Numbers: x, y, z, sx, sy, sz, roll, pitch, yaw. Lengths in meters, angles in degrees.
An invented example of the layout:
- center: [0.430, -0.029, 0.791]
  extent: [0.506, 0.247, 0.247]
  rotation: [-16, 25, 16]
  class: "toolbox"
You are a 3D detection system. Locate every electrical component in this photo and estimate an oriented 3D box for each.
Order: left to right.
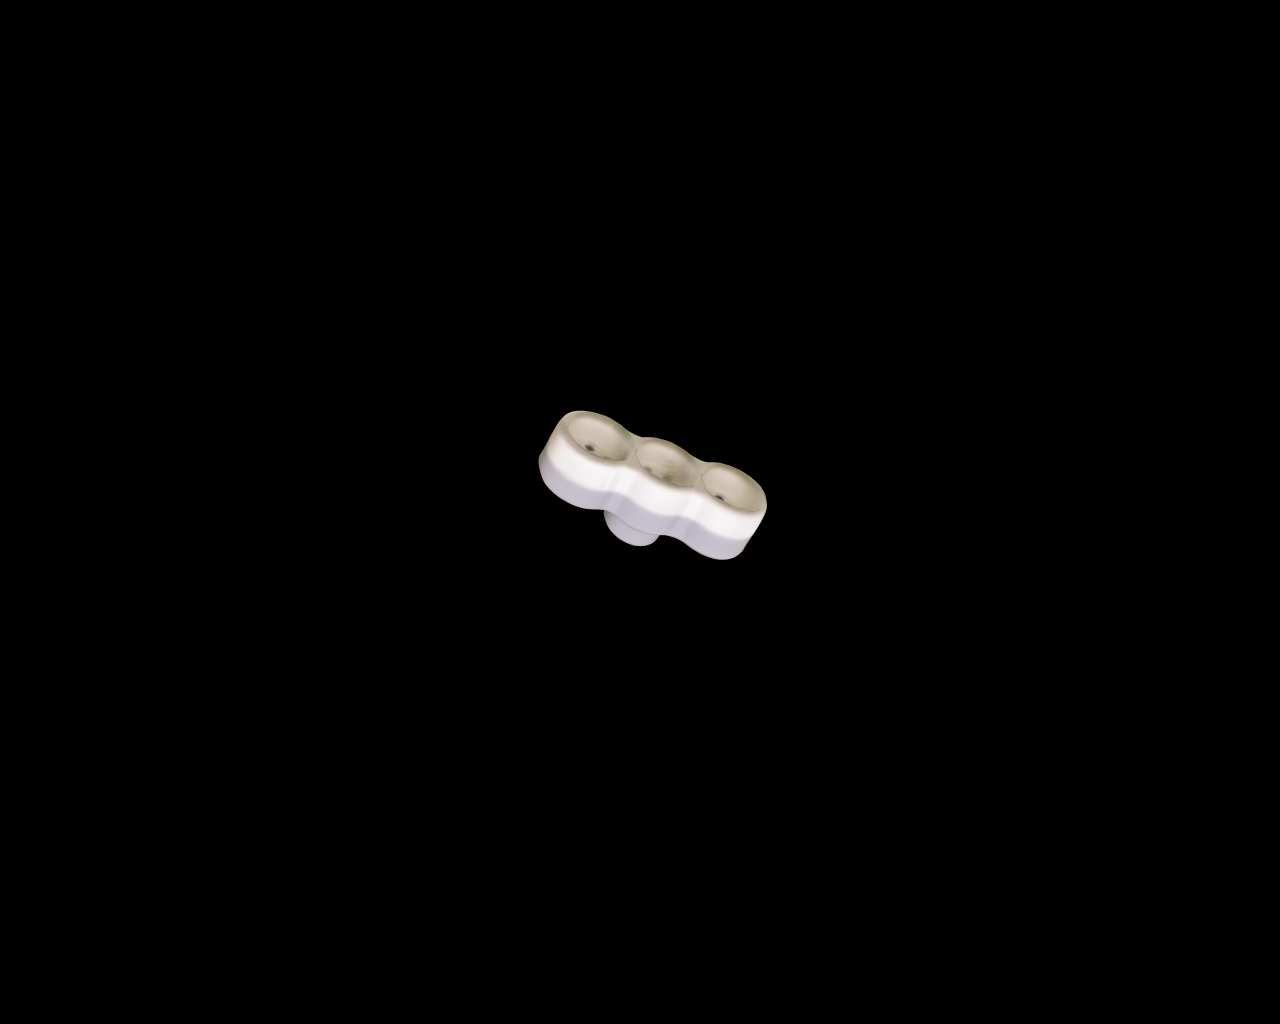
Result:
- center: [0.001, -0.003, 0.650]
  extent: [0.138, 0.073, 0.052]
  rotation: [21, 35, -15]
  class: "electrical component"
